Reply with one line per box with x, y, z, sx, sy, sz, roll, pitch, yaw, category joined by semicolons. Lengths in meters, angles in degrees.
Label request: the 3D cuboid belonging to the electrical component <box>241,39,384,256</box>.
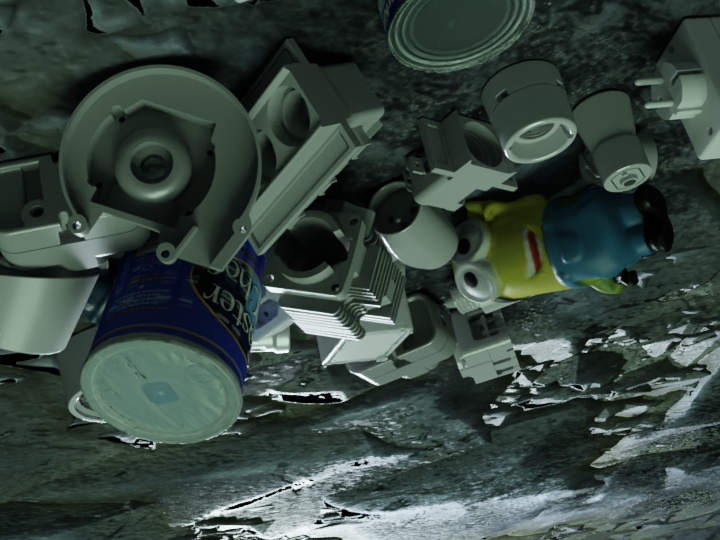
-0.044;-0.076;0.674;0.063;0.078;0.121;-20;163;-44;electrical component

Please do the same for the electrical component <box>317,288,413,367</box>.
-0.001;0.043;0.934;0.062;0.061;0.096;-4;159;-19;electrical component

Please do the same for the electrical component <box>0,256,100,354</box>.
-0.234;0.016;0.728;0.099;0.099;0.064;13;101;-42;electrical component

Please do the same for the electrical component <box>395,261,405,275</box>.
0.000;0.000;0.867;0.078;0.040;0.040;3;148;-30;electrical component

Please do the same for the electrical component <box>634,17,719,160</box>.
0.217;-0.118;0.705;0.076;0.083;0.047;-7;152;-15;electrical component

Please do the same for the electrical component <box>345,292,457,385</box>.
0.037;0.066;0.997;0.095;0.053;0.059;-24;152;18;electrical component

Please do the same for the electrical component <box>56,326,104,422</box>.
-0.202;0.095;0.923;0.108;0.060;0.108;-12;153;-6;electrical component

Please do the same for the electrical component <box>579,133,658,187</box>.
0.194;-0.083;0.809;0.046;0.040;0.040;-1;150;-16;electrical component

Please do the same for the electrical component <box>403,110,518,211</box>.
0.068;-0.075;0.760;0.081;0.042;0.064;9;148;-38;electrical component

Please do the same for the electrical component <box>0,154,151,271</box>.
-0.186;-0.037;0.689;0.095;0.053;0.059;-11;153;-7;electrical component

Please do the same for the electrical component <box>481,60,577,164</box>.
0.114;-0.104;0.719;0.055;0.047;0.055;-12;153;-6;electrical component

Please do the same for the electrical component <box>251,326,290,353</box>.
-0.085;0.053;0.928;0.046;0.040;0.040;-4;151;-8;electrical component

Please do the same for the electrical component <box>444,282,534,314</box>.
0.113;0.015;0.949;0.081;0.043;0.043;-22;152;14;electrical component

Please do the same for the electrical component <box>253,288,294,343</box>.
-0.063;0.009;0.835;0.047;0.065;0.077;-35;174;33;electrical component

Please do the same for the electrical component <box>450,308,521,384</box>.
0.119;0.071;1.052;0.056;0.050;0.089;-18;153;7;electrical component

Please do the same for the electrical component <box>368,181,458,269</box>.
0.026;-0.027;0.825;0.079;0.044;0.077;-24;152;17;electrical component

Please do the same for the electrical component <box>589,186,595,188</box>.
0.192;-0.023;0.912;0.076;0.047;0.083;15;141;-44;electrical component

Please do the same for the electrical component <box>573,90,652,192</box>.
0.180;-0.089;0.762;0.044;0.065;0.044;-12;153;-6;electrical component

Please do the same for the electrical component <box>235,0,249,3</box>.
-0.037;-0.175;0.509;0.077;0.047;0.065;-17;153;6;electrical component
